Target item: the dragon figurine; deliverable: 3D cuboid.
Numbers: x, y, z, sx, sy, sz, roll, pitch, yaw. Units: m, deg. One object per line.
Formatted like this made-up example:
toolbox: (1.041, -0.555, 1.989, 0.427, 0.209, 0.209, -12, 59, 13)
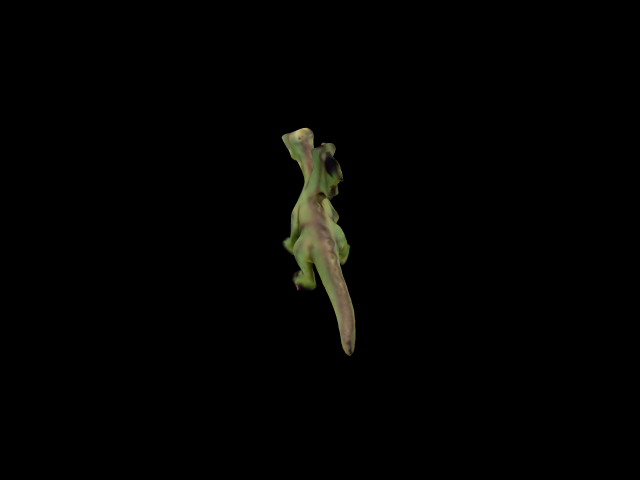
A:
dragon figurine: (0.003, -0.043, 0.850, 0.122, 0.237, 0.419, -11, 44, -12)
